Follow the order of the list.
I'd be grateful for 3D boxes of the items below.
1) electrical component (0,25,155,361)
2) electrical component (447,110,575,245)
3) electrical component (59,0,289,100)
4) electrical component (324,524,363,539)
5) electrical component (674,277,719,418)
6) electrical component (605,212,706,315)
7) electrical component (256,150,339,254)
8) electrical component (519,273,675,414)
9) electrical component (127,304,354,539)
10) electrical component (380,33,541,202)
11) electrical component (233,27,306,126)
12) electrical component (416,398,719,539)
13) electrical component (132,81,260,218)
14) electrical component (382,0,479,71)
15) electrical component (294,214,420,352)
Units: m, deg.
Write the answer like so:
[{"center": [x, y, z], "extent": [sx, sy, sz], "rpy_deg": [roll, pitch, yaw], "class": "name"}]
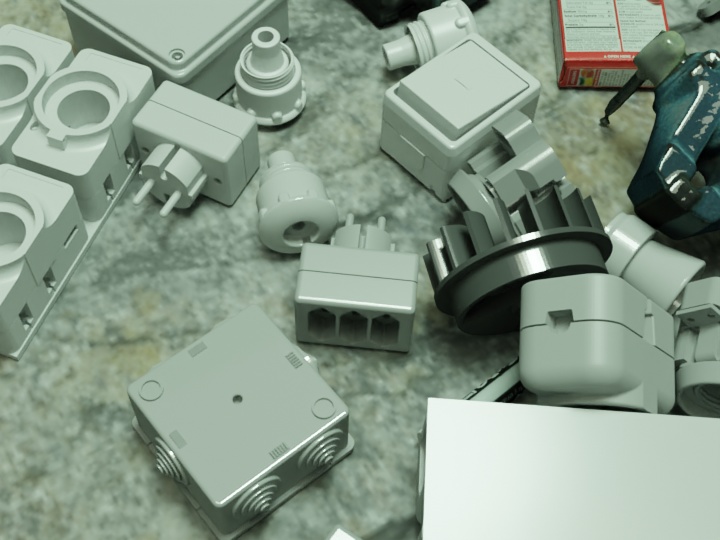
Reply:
[{"center": [-0.207, -0.054, 0.635], "extent": [0.105, 0.060, 0.186], "rpy_deg": [19, 59, 10], "class": "electrical component"}, {"center": [0.089, -0.045, 0.634], "extent": [0.057, 0.078, 0.058], "rpy_deg": [-35, 27, 1], "class": "electrical component"}, {"center": [-0.120, -0.169, 0.712], "extent": [0.109, 0.056, 0.108], "rpy_deg": [34, 63, 18], "class": "electrical component"}, {"center": [-0.035, 0.160, 0.512], "extent": [0.076, 0.047, 0.083], "rpy_deg": [31, 62, 17], "class": "electrical component"}, {"center": [0.202, 0.049, 0.579], "extent": [0.078, 0.058, 0.057], "rpy_deg": [37, 58, -25], "class": "electrical component"}, {"center": [0.164, -0.001, 0.622], "extent": [0.055, 0.045, 0.045], "rpy_deg": [38, 64, 20], "class": "electrical component"}, {"center": [-0.041, -0.044, 0.643], "extent": [0.048, 0.048, 0.062], "rpy_deg": [-11, 52, -8], "class": "electrical component"}, {"center": [0.122, 0.045, 0.549], "extent": [0.054, 0.095, 0.059], "rpy_deg": [-8, 68, 34], "class": "electrical component"}, {"center": [-0.063, 0.077, 0.563], "extent": [0.100, 0.048, 0.099], "rpy_deg": [-34, 65, -21], "class": "electrical component"}, {"center": [0.067, -0.102, 0.672], "extent": [0.096, 0.061, 0.062], "rpy_deg": [-37, 66, -22], "class": "electrical component"}, {"center": [-0.058, -0.126, 0.683], "extent": [0.048, 0.062, 0.048], "rpy_deg": [1, 58, -1], "class": "electrical component"}, {"center": [0.121, 0.128, 0.522], "extent": [0.186, 0.060, 0.105], "rpy_deg": [4, 64, 0], "class": "electrical component"}, {"center": [-0.108, -0.064, 0.651], "extent": [0.066, 0.047, 0.076], "rpy_deg": [24, 60, 13], "class": "electrical component"}, {"center": [0.046, -0.150, 0.713], "extent": [0.062, 0.048, 0.048], "rpy_deg": [-18, 60, -5], "class": "electrical component"}, {"center": [0.000, 0.000, 0.614], "extent": [0.066, 0.047, 0.076], "rpy_deg": [6, 57, 2], "class": "electrical component"}]
